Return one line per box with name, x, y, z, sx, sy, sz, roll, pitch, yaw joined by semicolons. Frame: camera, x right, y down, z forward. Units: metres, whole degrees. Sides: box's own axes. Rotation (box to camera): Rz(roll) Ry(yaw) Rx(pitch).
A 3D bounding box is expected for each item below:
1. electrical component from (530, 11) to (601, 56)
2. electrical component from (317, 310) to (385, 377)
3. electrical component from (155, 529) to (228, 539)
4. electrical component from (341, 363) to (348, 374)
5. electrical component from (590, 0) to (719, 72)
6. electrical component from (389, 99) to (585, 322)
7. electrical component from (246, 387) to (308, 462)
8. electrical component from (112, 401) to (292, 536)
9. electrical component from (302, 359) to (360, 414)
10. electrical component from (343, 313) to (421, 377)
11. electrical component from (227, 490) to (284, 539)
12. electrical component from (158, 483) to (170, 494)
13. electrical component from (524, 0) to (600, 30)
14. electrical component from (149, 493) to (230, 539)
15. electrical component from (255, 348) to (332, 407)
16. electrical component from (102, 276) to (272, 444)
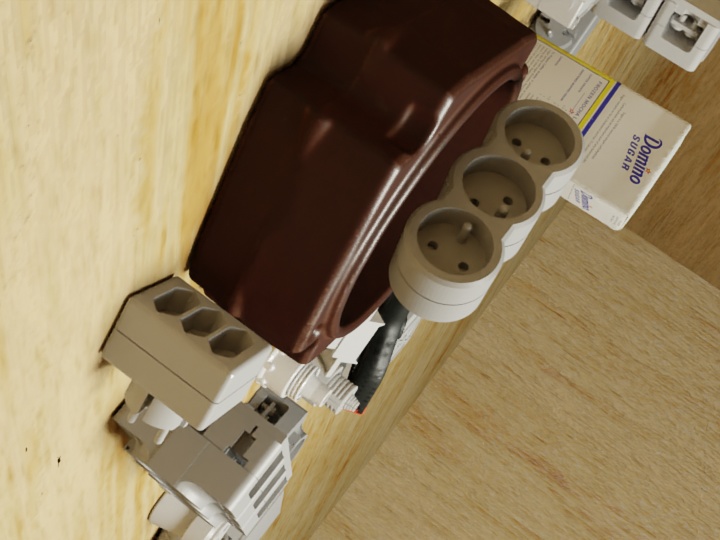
electrical component;0.183;-0.222;0.997;0.083;0.047;0.076;-56;170;8
electrical component;-0.024;0.040;0.846;0.064;0.042;0.081;11;124;-35
electrical component;-0.154;0.245;0.965;0.047;0.055;0.055;-52;171;10
electrical component;-0.029;0.077;1.019;0.062;0.048;0.048;-58;172;-19
electrical component;0.237;-0.239;0.889;0.089;0.150;0.061;-48;167;-36
electrical component;0.065;-0.025;0.581;0.138;0.052;0.073;-50;170;-30
electrical component;-0.086;0.154;0.972;0.050;0.056;0.089;-46;167;-42
electrical component;-0.098;0.118;0.688;0.061;0.089;0.150;-51;170;-17
electrical component;-0.035;0.096;0.941;0.043;0.081;0.043;-52;170;-13
electrical component;0.025;0.063;1.187;0.108;0.056;0.108;-46;167;-41
electrical component;-0.158;0.284;1.059;0.186;0.060;0.105;-50;170;-23
electrical component;-0.117;0.130;0.788;0.078;0.040;0.040;-49;169;-27
electrical component;0.159;-0.231;0.809;0.096;0.061;0.061;-45;167;-44
electrical component;-0.140;0.207;0.893;0.045;0.055;0.045;-52;170;-13
electrical component;-0.052;0.088;0.885;0.048;0.062;0.048;-52;170;-13
electrical component;-0.096;0.056;0.553;0.076;0.066;0.047;-59;170;23
